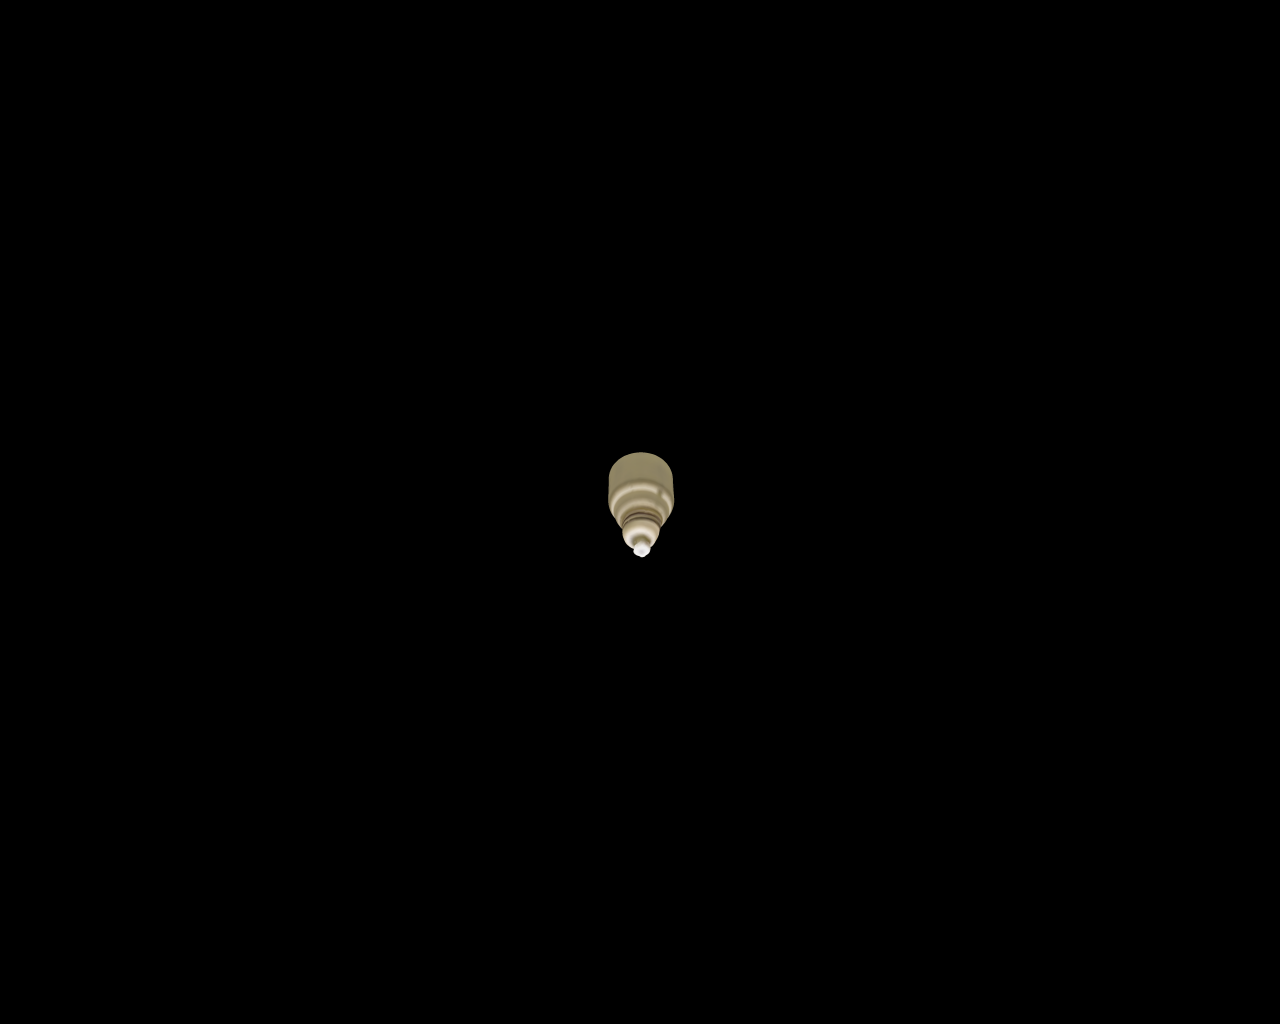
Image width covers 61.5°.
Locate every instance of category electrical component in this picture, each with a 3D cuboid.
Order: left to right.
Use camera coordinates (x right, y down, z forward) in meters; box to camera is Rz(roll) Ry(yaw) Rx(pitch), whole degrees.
[{"bbox_3d":[0.001,-0.003,0.650,0.040,0.040,0.078,0,41,0],"label":"electrical component"}]
